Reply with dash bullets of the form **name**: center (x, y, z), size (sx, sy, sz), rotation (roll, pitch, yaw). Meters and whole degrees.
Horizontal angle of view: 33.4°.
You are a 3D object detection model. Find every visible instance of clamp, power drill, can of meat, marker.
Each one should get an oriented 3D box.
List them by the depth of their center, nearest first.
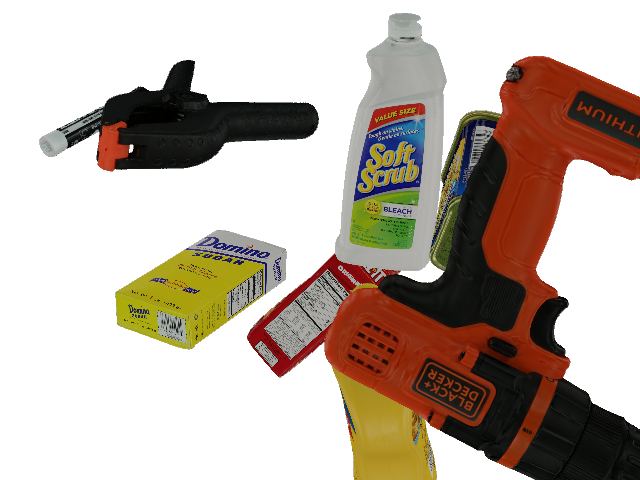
- **power drill**: center (0.117, 0.021, 0.513), size (0.184, 0.188, 0.057), rotation (26, 7, 5)
- **clamp**: center (-0.094, -0.085, 0.709), size (0.120, 0.039, 0.171), rotation (22, 25, 32)
- **can of meat**: center (0.120, -0.032, 0.806), size (0.057, 0.084, 0.102), rotation (14, -34, 1)
- **marker**: center (-0.191, -0.105, 0.924), size (0.020, 0.020, 0.120), rotation (0, 28, 42)

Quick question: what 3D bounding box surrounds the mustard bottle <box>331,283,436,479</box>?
- **mustard bottle**: center (0.041, 0.102, 0.692), size (0.058, 0.191, 0.096), rotation (-4, 41, 7)

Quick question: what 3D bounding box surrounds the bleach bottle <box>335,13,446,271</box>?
- **bleach bottle**: center (0.068, -0.096, 1.042), size (0.103, 0.251, 0.068), rotation (8, 28, 13)

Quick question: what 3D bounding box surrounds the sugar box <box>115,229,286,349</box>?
- **sugar box**: center (-0.119, 0.046, 1.101), size (0.093, 0.048, 0.176), rotation (16, 32, 26)

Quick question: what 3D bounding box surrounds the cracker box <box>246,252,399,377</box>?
- **cracker box**: center (0.028, 0.050, 1.259), size (0.214, 0.072, 0.164), rotation (-44, -4, 30)
